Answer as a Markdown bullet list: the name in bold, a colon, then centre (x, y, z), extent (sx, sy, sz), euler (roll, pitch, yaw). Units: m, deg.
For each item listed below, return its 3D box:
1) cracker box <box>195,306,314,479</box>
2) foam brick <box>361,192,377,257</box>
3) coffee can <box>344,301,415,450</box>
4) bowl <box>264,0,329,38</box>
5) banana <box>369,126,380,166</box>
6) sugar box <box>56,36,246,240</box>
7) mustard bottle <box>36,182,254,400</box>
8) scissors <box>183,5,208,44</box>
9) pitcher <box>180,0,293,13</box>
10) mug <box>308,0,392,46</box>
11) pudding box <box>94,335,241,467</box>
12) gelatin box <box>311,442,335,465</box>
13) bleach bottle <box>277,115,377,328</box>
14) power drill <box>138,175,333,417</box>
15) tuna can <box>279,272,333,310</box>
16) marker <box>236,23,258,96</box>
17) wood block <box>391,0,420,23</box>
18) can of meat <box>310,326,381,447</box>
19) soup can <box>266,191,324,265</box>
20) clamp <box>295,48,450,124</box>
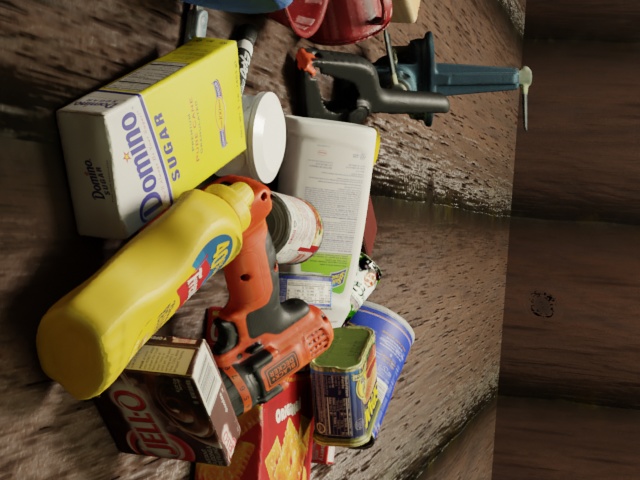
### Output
- **cracker box**: centre (-0.054, 0.174, 1.011), extent (0.164, 0.072, 0.214), euler (20, 75, -73)
- **foam brick**: centre (0.034, -0.020, 1.287), extent (0.078, 0.053, 0.051), euler (75, 26, -50)
- **coffee can**: centre (0.038, 0.154, 1.223), extent (0.103, 0.103, 0.140), euler (71, 37, -52)
- **bowl**: centre (-0.036, -0.269, 0.989), extent (0.162, 0.055, 0.162), euler (4, 90, -73)
- **banana**: centre (0.044, -0.112, 1.322), extent (0.197, 0.037, 0.069), euler (-8, 103, -73)
- **sugar box**: centre (-0.114, -0.078, 0.768), extent (0.176, 0.048, 0.093), euler (-50, 141, -54)
- **mustard bottle**: centre (-0.106, 0.019, 0.720), extent (0.191, 0.058, 0.096), euler (-48, 172, -39)
- **scissors**: centre (-0.097, -0.164, 0.884), extent (0.096, 0.016, 0.201), euler (56, 42, -67)
- **pitcher**: centre (-0.066, -0.302, 0.792), extent (0.145, 0.149, 0.243), euler (-10, 107, -88)
- **mug**: centre (0.030, -0.258, 1.120), extent (0.093, 0.117, 0.081), euler (-32, 127, -26)
- **pudding box**: centre (-0.114, 0.115, 0.772), extent (0.039, 0.090, 0.113), euler (-71, 157, -44)
- **gelatin box**: centre (-0.018, 0.189, 1.129), extent (0.030, 0.073, 0.089), euler (39, 57, -69)
- **bleach bottle**: centre (-0.007, 0.001, 1.111), extent (0.068, 0.102, 0.251), euler (-143, -120, -71)
- **power drill**: centre (-0.081, 0.057, 0.853), extent (0.184, 0.057, 0.187), euler (-34, 125, -30)
- **tuna can**: centre (-0.030, 0.049, 1.035), extent (0.086, 0.086, 0.034), euler (13, 79, -73)
- **marker**: centre (-0.072, -0.151, 0.936), extent (0.020, 0.020, 0.121), euler (76, 16, -45)
- **wood block**: centre (0.057, -0.341, 1.217), extent (0.206, 0.090, 0.091), euler (54, 44, -65)
- **can of meat**: centre (0.025, 0.141, 1.050), extent (0.102, 0.057, 0.084), euler (-56, 144, -66)
- **soup can**: centre (-0.043, -0.011, 1.011), extent (0.102, 0.069, 0.068), euler (8, 86, -72)
- **clamp**: centre (0.046, -0.151, 1.177), extent (0.209, 0.164, 0.036), euler (47, 9, -49)
